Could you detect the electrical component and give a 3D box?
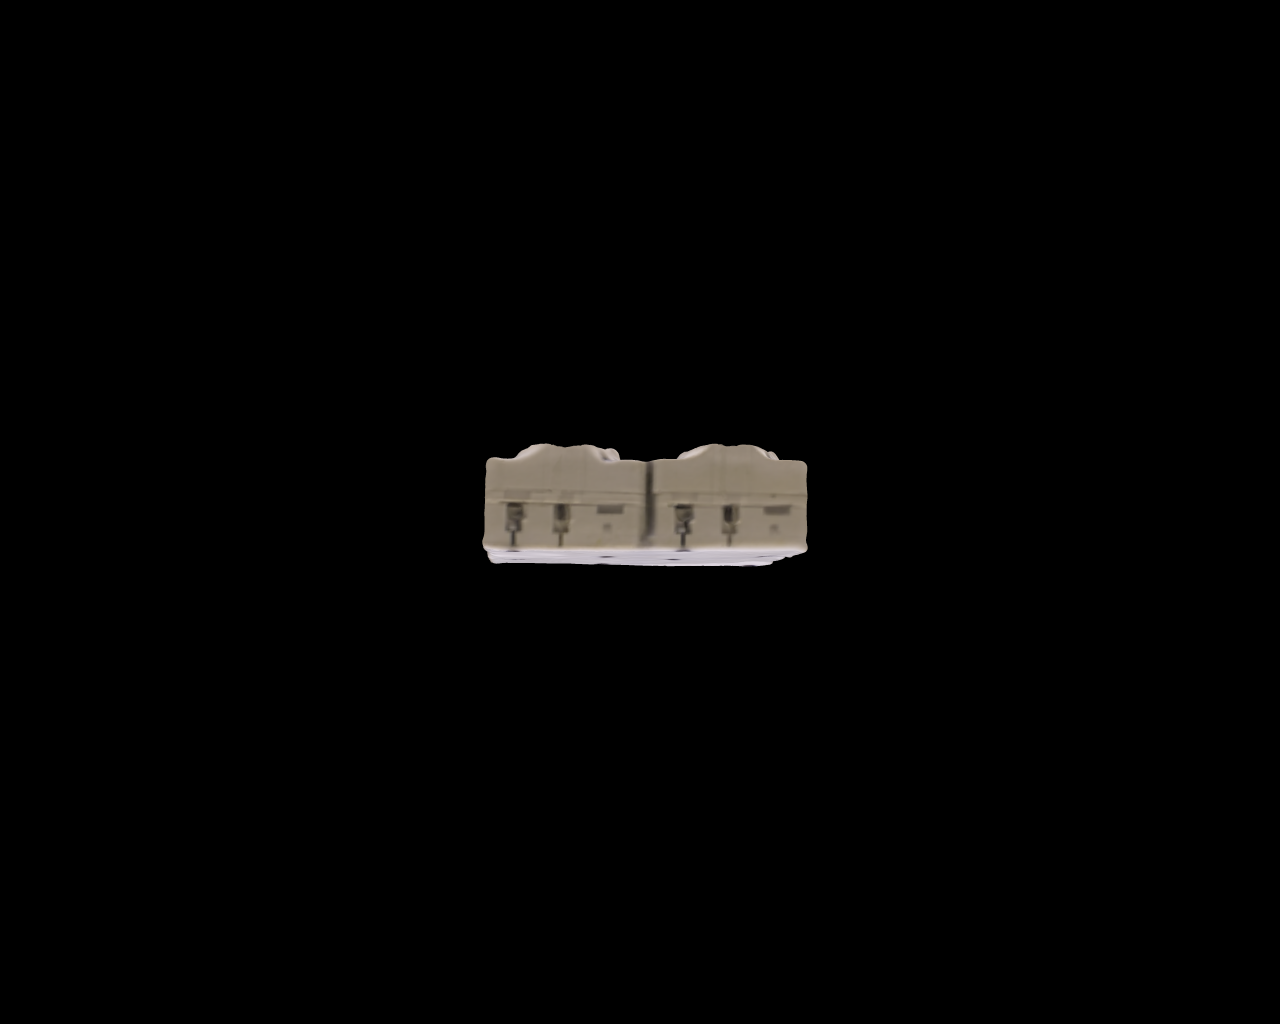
[{"bbox_3d":[0.001,-0.003,0.650,0.186,0.060,0.105,1,-7,-5],"label":"electrical component"}]
